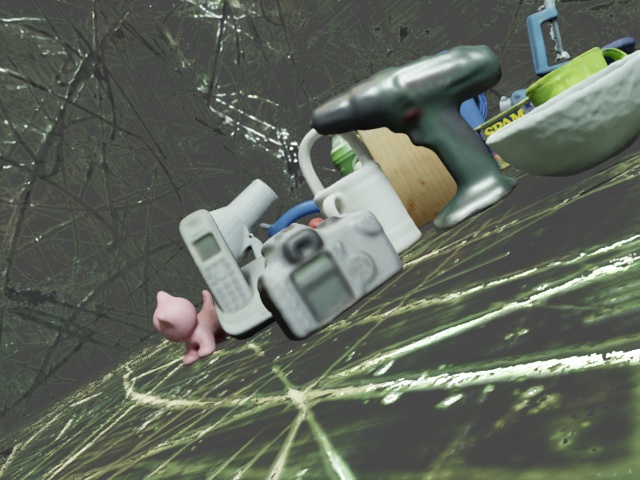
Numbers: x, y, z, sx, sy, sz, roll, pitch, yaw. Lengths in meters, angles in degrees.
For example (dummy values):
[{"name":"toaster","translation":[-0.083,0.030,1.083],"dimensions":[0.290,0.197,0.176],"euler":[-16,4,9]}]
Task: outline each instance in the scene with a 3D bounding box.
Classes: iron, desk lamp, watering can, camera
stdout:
[{"name":"iron","translation":[-0.005,-0.026,1.217],"dimensions":[0.258,0.141,0.119],"euler":[-30,3,21]},{"name":"desk lamp","translation":[-0.118,0.005,1.099],"dimensions":[0.203,0.213,0.118],"euler":[-31,3,-6]},{"name":"watering can","translation":[0.043,-0.064,0.761],"dimensions":[0.101,0.194,0.173],"euler":[-31,3,8]},{"name":"camera","translation":[-0.011,0.031,0.611],"dimensions":[0.143,0.101,0.136],"euler":[-32,3,-24]}]

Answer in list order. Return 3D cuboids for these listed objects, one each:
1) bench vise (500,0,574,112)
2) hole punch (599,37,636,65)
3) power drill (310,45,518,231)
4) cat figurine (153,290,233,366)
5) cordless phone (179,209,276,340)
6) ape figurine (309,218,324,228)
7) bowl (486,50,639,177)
[{"name":"bench vise","translation":[0.424,-0.322,1.065],"dimensions":[0.207,0.220,0.121],"euler":[-31,3,4]},{"name":"hole punch","translation":[0.431,-0.242,0.878],"dimensions":[0.108,0.091,0.101],"euler":[-31,3,2]},{"name":"power drill","translation":[0.131,-0.122,0.695],"dimensions":[0.229,0.208,0.075],"euler":[-31,3,3]},{"name":"cat figurine","translation":[-0.195,0.119,0.862],"dimensions":[0.067,0.118,0.128],"euler":[-29,3,35]},{"name":"cordless phone","translation":[-0.099,0.026,0.775],"dimensions":[0.147,0.185,0.094],"euler":[-31,3,3]},{"name":"ape figurine","translation":[0.009,0.004,1.020],"dimensions":[0.078,0.092,0.076],"euler":[-32,3,-17]},{"name":"bowl","translation":[0.252,-0.109,0.553],"dimensions":[0.167,0.075,0.167],"euler":[-31,2,2]}]
